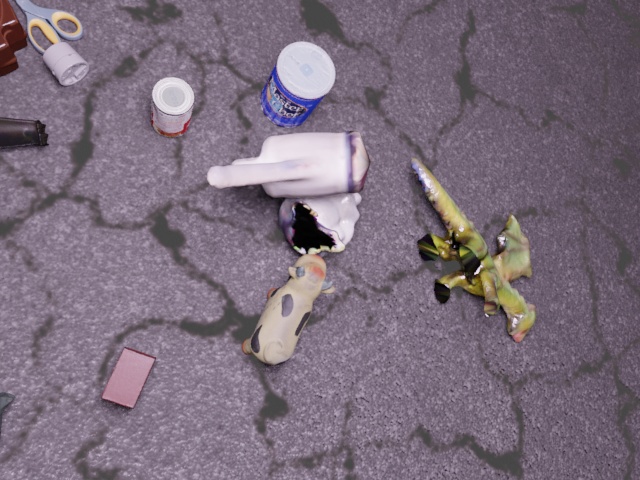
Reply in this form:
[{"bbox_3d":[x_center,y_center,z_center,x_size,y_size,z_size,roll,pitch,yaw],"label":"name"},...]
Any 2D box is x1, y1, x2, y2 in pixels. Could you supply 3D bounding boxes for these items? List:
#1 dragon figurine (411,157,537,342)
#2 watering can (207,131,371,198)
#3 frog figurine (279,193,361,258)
[{"bbox_3d":[0.328,0.012,1.030,0.244,0.121,0.412,-13,84,-38],"label":"dragon figurine"},{"bbox_3d":[-0.034,-0.111,0.792,0.224,0.351,0.103,-3,102,5],"label":"watering can"},{"bbox_3d":[0.003,-0.047,0.930,0.137,0.120,0.163,31,35,-1],"label":"frog figurine"}]
